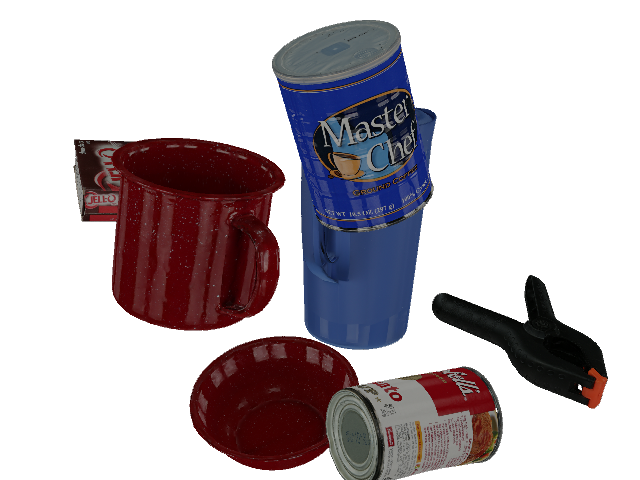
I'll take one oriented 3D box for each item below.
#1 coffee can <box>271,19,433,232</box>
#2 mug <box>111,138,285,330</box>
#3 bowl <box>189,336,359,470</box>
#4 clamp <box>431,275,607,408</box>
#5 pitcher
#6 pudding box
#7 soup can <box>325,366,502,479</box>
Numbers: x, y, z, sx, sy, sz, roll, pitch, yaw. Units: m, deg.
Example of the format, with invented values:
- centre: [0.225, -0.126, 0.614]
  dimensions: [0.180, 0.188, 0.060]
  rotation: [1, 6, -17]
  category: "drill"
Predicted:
- centre: [0.028, -0.092, 0.862]
  dimensions: [0.103, 0.140, 0.103]
  rotation: [-12, 31, 7]
  category: "coffee can"
- centre: [-0.063, 0.001, 0.577]
  dimensions: [0.093, 0.081, 0.117]
  rotation: [-12, 30, -43]
  category: "mug"
- centre: [-0.041, 0.165, 1.017]
  dimensions: [0.162, 0.055, 0.162]
  rotation: [-5, 37, 3]
  category: "bowl"
- centre: [0.193, 0.082, 0.931]
  dimensions: [0.120, 0.039, 0.172]
  rotation: [-21, 41, -31]
  category: "clamp"
- centre: [0.036, -0.015, 1.070]
  dimensions: [0.149, 0.243, 0.145]
  rotation: [-3, 20, -15]
  category: "pitcher"
- centre: [-0.181, -0.056, 0.991]
  dimensions: [0.090, 0.039, 0.113]
  rotation: [1, 26, -18]
  category: "pudding box"
- centre: [0.063, 0.126, 0.726]
  dimensions: [0.102, 0.068, 0.069]
  rotation: [-5, 2, -31]
  category: "soup can"
